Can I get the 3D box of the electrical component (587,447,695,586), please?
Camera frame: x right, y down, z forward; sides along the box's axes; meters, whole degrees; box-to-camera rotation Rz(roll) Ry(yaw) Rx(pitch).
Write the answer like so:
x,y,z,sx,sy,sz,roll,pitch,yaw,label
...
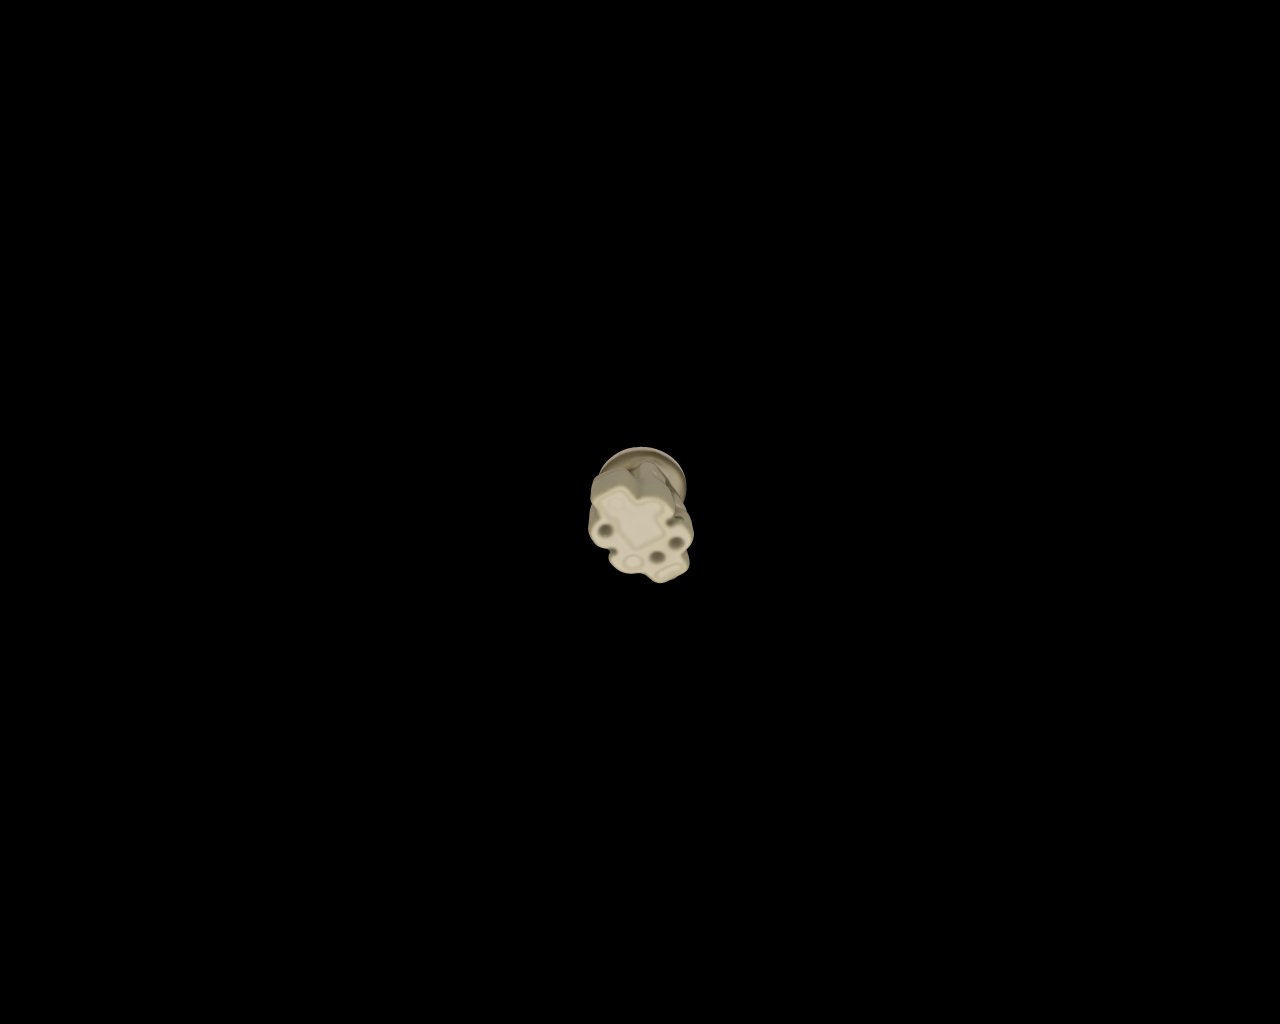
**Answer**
x,y,z,sx,sy,sz,roll,pitch,yaw,label
0.001,-0.003,0.650,0.058,0.078,0.057,-27,32,18,electrical component
